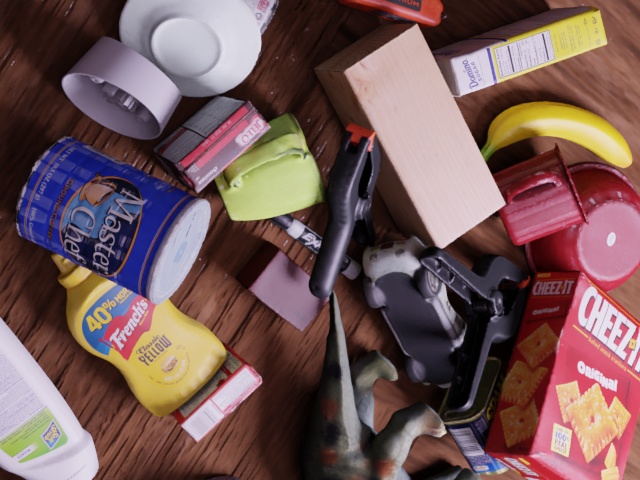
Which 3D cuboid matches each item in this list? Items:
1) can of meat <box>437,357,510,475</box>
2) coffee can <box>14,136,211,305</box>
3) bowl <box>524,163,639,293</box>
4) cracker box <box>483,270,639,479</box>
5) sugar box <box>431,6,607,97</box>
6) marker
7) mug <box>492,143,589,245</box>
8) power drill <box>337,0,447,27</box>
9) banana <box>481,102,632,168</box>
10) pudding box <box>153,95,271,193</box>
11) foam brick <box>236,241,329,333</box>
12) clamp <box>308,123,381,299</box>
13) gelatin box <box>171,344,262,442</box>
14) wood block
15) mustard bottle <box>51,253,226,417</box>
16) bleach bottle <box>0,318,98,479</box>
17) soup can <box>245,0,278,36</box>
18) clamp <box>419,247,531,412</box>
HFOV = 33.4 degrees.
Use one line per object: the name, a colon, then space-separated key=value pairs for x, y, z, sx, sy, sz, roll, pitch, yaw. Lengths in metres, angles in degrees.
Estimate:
can of meat: x=0.179 y=0.193 z=1.162 sx=0.084 sy=0.058 sz=0.102 roll=59 pitch=37 yaw=-22
coffee can: x=-0.183 y=-0.018 z=0.951 sx=0.140 sy=0.102 sz=0.103 roll=25 pitch=91 yaw=9
bowl: x=0.312 y=-0.004 z=1.194 sx=0.162 sy=0.055 sz=0.162 roll=-4 pitch=101 yaw=-20
cracker box: x=0.276 y=0.164 z=1.153 sx=0.164 sy=0.072 sz=0.213 roll=36 pitch=64 yaw=-33
sugar box: x=0.193 y=-0.193 z=1.093 sx=0.176 sy=0.093 sz=0.048 roll=-23 pitch=107 yaw=-14
marker: x=-0.007 y=0.001 z=1.096 sx=0.121 sy=0.020 sz=0.020 roll=36 pitch=87 yaw=-22
mug: x=0.225 y=-0.047 z=1.116 sx=0.081 sy=0.117 sz=0.093 roll=-22 pitch=75 yaw=13
power drill: x=0.078 y=-0.315 z=1.046 sx=0.184 sy=0.057 sz=0.188 roll=14 pitch=95 yaw=-22
banana: x=0.261 y=-0.116 z=1.166 sx=0.197 sy=0.037 sz=0.070 roll=1 pitch=118 yaw=-19
pudding box: x=-0.103 y=-0.092 z=0.991 sx=0.090 sy=0.114 sz=0.039 roll=-42 pitch=113 yaw=-8
foam brick: x=-0.037 y=0.047 z=1.076 sx=0.078 sy=0.051 sz=0.053 roll=42 pitch=86 yaw=-22
clamp: x=0.025 y=-0.027 z=1.031 sx=0.120 sy=0.039 sz=0.171 roll=-59 pitch=157 yaw=-44
gelatin box: x=-0.106 y=0.151 z=1.058 sx=0.089 sy=0.073 sz=0.030 roll=-43 pitch=112 yaw=-9
wood block: x=0.090 y=-0.104 z=1.074 sx=0.090 sy=0.090 sz=0.206 roll=-34 pitch=109 yaw=-12
mustard bottle: x=-0.184 y=0.076 z=1.023 sx=0.096 sy=0.058 sz=0.191 roll=-42 pitch=111 yaw=-2
bleach bottle: x=-0.294 y=0.165 z=0.999 sx=0.102 sy=0.068 sz=0.250 roll=-34 pitch=112 yaw=-9
soup can: x=-0.098 y=-0.229 z=0.992 sx=0.102 sy=0.069 sz=0.068 roll=32 pitch=88 yaw=-23
clamp: x=0.164 y=0.060 z=1.099 sx=0.209 sy=0.036 sz=0.164 roll=-33 pitch=113 yaw=-53
